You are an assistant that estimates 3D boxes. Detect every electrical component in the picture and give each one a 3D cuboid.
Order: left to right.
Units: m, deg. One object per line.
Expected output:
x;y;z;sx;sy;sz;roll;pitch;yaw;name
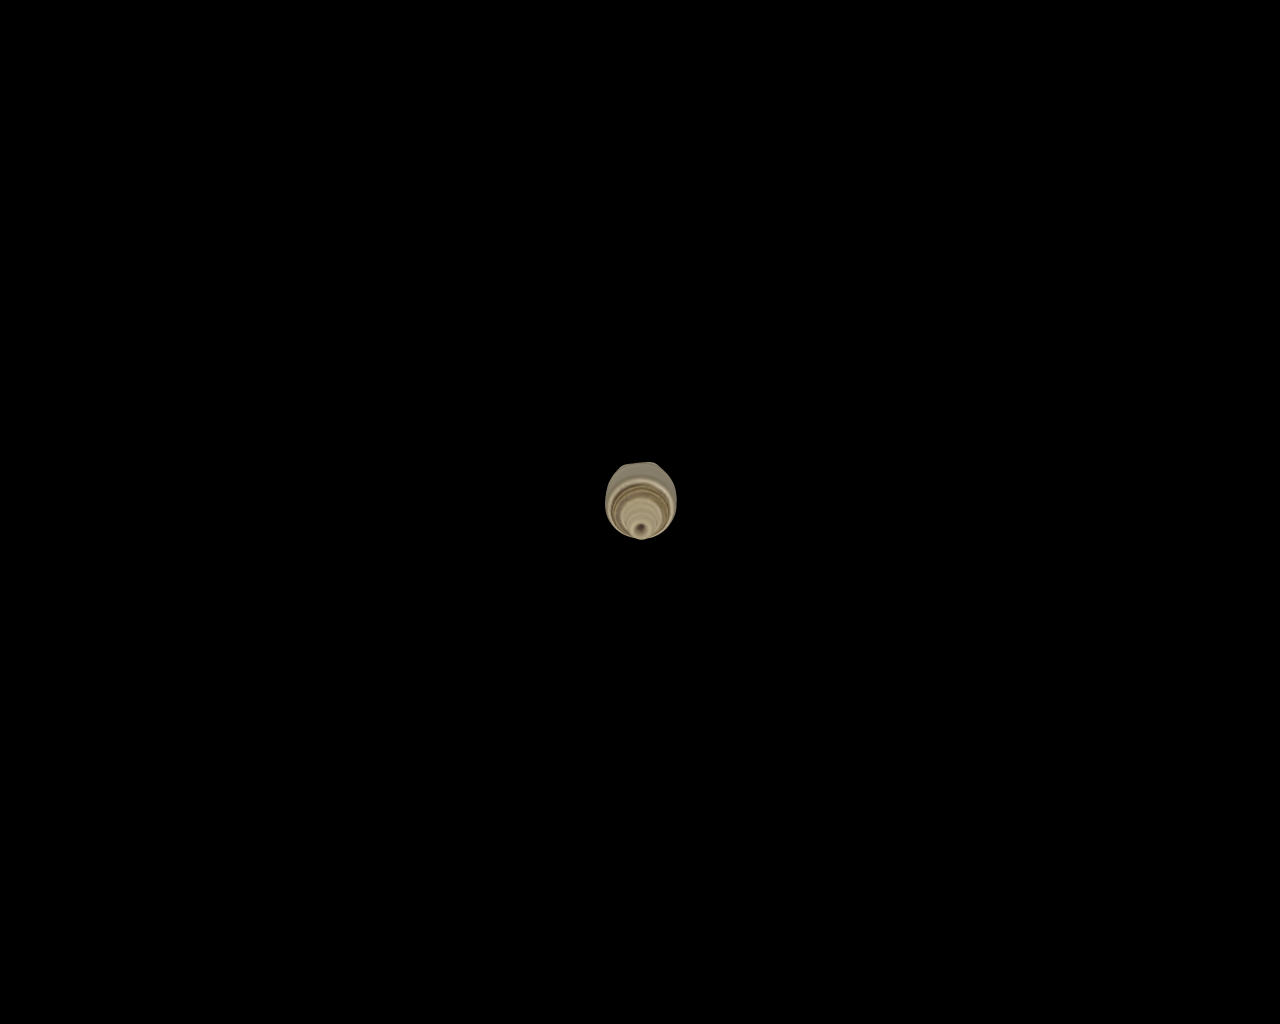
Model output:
0.001;-0.003;0.650;0.043;0.043;0.062;0;25;0;electrical component
